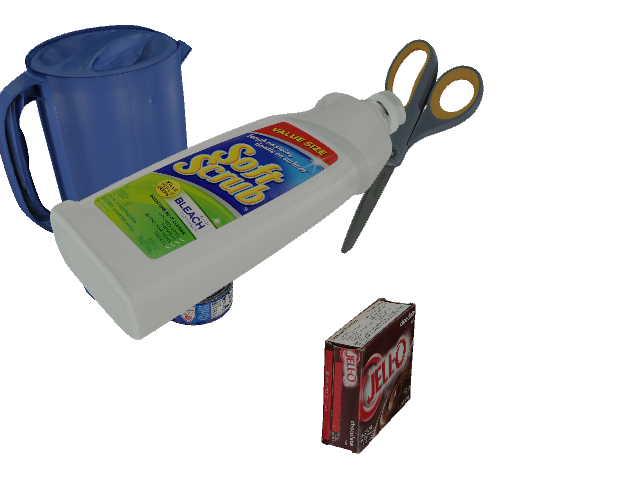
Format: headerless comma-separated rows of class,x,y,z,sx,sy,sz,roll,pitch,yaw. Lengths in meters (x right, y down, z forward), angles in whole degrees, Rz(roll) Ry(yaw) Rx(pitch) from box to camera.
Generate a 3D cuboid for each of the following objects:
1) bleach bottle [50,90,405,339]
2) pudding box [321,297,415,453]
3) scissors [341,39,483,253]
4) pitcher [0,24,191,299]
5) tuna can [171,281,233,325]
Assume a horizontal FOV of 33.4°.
bleach bottle,-0.049,-0.038,0.725,0.250,0.103,0.068,-33,-30,-24
pudding box,0.040,0.106,0.864,0.039,0.090,0.113,10,20,22
scissors,0.083,-0.079,0.932,0.096,0.202,0.016,9,-11,17
pitcher,-0.188,-0.061,0.962,0.149,0.243,0.145,0,29,6
tuna can,-0.137,0.053,1.153,0.086,0.034,0.086,2,35,-2
